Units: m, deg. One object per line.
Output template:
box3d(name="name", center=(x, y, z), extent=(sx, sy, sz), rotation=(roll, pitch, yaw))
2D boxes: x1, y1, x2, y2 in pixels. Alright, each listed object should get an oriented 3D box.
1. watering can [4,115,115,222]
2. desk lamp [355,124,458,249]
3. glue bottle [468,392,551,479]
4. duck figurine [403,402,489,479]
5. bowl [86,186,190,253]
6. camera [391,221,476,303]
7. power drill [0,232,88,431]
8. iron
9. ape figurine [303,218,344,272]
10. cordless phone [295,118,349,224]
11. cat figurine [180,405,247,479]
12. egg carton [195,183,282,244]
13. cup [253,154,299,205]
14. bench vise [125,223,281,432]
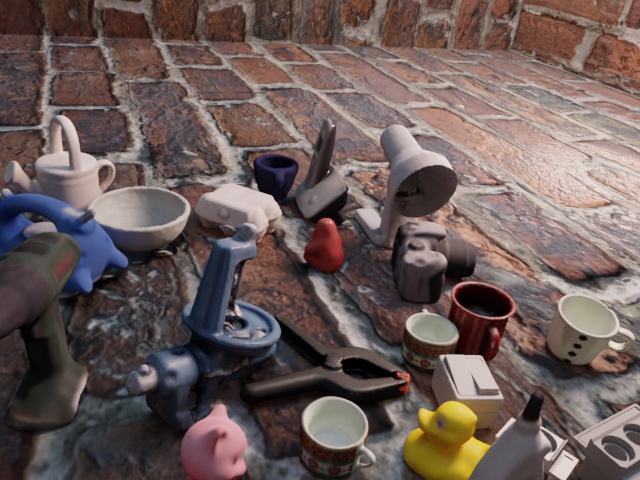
box3d(name="watering can", center=(-0.444, -0.117, 0.991), extent=(0.100, 0.194, 0.173), rotation=(19, 32, 21))
box3d(name="desk lamp", center=(0.150, -0.091, 1.058), extent=(0.118, 0.213, 0.202), rotation=(-4, 31, -19))
box3d(name="glue bottle", center=(0.193, 0.216, 0.566), extent=(0.078, 0.173, 0.037), rotation=(-5, 31, -20))
box3d(name="duck figurine", center=(0.150, 0.221, 0.637), extent=(0.104, 0.086, 0.077), rotation=(14, 30, 12))
box3d(name="bowl", center=(-0.308, -0.026, 0.984), extent=(0.167, 0.075, 0.167), rotation=(6, 29, -3))
box3d(name="camera", center=(0.197, 0.029, 0.972), extent=(0.137, 0.101, 0.143), rotation=(5, 29, -4))
box3d(name="power drill", center=(-0.309, 0.100, 0.623), extent=(0.076, 0.208, 0.229), rotation=(2, 30, -9))
box3d(name="iron", center=(-0.426, -0.012, 0.864), extent=(0.257, 0.141, 0.119), rotation=(16, 31, 16))
box3d(name="ape figurine", center=(0.009, 0.004, 0.984), extent=(0.078, 0.092, 0.076), rotation=(-9, 33, -26))
box3d(name="cordless phone", center=(0.009, -0.137, 1.137), extent=(0.094, 0.185, 0.147), rotation=(-3, 31, -17))
box3d(name="cat figurine", center=(-0.113, 0.223, 0.541), extent=(0.067, 0.118, 0.128), rotation=(19, 31, 20))
box3d(name="egg carton", center=(-0.153, -0.051, 1.068), extent=(0.150, 0.069, 0.107), rotation=(18, 31, 19))
box3d(name="cup", center=(-0.090, -0.111, 1.162), extent=(0.092, 0.095, 0.117), rotation=(0, 30, -13))
box3d(name="bench vise", center=(-0.117, 0.100, 0.654), extent=(0.121, 0.220, 0.208), rotation=(15, 30, 14))
